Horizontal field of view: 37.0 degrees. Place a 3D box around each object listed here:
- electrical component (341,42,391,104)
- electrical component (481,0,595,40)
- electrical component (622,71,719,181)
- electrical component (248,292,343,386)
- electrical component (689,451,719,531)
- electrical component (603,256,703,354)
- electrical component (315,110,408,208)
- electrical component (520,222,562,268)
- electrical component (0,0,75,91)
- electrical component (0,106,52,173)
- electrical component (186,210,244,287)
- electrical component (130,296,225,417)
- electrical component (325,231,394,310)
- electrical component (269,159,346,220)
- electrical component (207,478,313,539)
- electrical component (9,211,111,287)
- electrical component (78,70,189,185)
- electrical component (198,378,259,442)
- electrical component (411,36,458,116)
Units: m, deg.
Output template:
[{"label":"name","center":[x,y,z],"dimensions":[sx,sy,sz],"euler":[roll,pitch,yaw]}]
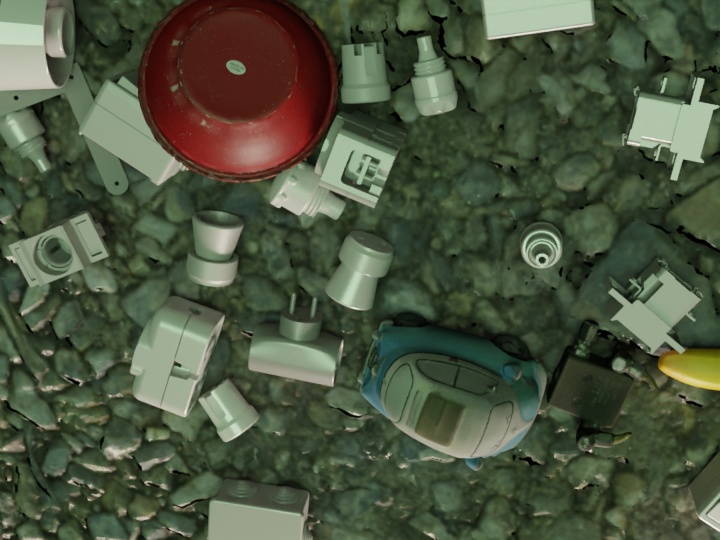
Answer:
[{"label":"electrical component","center":[0.004,-0.159,0.868],"dimensions":[0.040,0.040,0.046],"euler":[-2,103,9]},{"label":"electrical component","center":[0.134,-0.222,0.824],"dimensions":[0.083,0.047,0.075],"euler":[-6,108,10]},{"label":"electrical component","center":[0.243,-0.116,0.847],"dimensions":[0.064,0.042,0.081],"euler":[12,109,8]},{"label":"electrical component","center":[-0.054,0.058,0.946],"dimensions":[0.077,0.043,0.079],"euler":[11,109,5]},{"label":"electrical component","center":[0.339,0.183,0.921],"dimensions":[0.062,0.061,0.096],"euler":[33,110,-3]},{"label":"electrical component","center":[0.245,0.027,0.894],"dimensions":[0.081,0.042,0.063],"euler":[39,106,-6]},{"label":"electrical component","center":[0.000,-0.092,0.864],"dimensions":[0.056,0.089,0.050],"euler":[23,110,0]},{"label":"electrical component","center":[0.149,-0.017,0.882],"dimensions":[0.035,0.061,0.035],"euler":[3,109,8]},{"label":"electrical component","center":[-0.267,-0.193,0.868],"dimensions":[0.064,0.099,0.099],"euler":[4,109,0]},{"label":"electrical component","center":[-0.287,-0.113,0.929],"dimensions":[0.035,0.035,0.061],"euler":[-25,105,15]},{"label":"electrical component","center":[-0.126,-0.019,0.931],"dimensions":[0.045,0.045,0.055],"euler":[12,110,4]},{"label":"electrical component","center":[-0.166,0.075,0.963],"dimensions":[0.059,0.053,0.095],"euler":[21,110,1]},{"label":"electrical component","center":[0.000,0.000,0.919],"dimensions":[0.045,0.045,0.055],"euler":[23,110,0]},{"label":"electrical component","center":[-0.042,-0.065,0.905],"dimensions":[0.062,0.048,0.048],"euler":[30,110,-9]},{"label":"electrical component","center":[-0.095,0.248,1.013],"dimensions":[0.100,0.048,0.099],"euler":[7,109,6]},{"label":"electrical component","center":[-0.258,-0.021,0.939],"dimensions":[0.081,0.063,0.042],"euler":[-20,104,14]},{"label":"electrical component","center":[-0.172,-0.119,0.895],"dimensions":[0.096,0.061,0.061],"euler":[33,110,-3]},{"label":"electrical component","center":[-0.121,0.127,0.982],"dimensions":[0.040,0.040,0.046],"euler":[-33,95,17]},{"label":"electrical component","center":[0.057,-0.157,0.864],"dimensions":[0.035,0.035,0.061],"euler":[-10,104,11]}]
